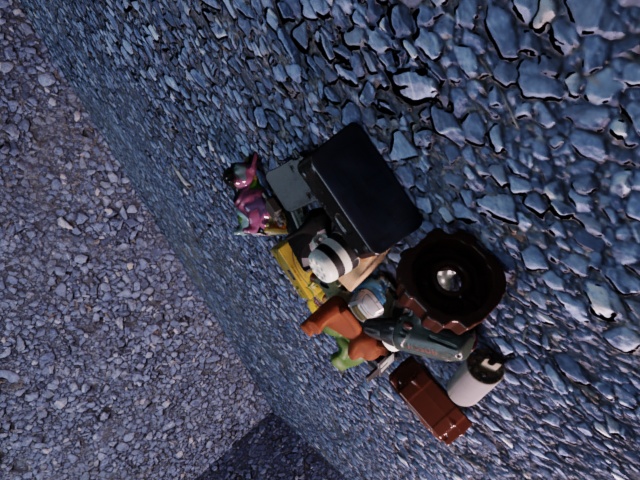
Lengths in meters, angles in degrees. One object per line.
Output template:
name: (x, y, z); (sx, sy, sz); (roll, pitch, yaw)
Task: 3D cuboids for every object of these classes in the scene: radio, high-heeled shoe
radio: (0.071, -0.085, 0.982); (0.229, 0.131, 0.073); (54, 156, -5)
high-heeled shoe: (-0.003, -0.004, 1.311); (0.086, 0.145, 0.248); (62, 179, 22)

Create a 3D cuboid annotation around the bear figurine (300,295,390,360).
bear figurine: (0.065, 0.236, 1.314); (0.196, 0.132, 0.120); (51, 160, -1)

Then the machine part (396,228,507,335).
machine part: (0.214, 0.069, 0.893); (0.179, 0.179, 0.056); (46, 160, 16)

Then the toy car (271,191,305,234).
toy car: (-0.066, -0.068, 1.372); (0.074, 0.056, 0.201); (31, 148, 54)

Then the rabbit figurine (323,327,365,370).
rabbit figurine: (0.066, 0.270, 1.509); (0.170, 0.121, 0.159); (47, 146, -14)

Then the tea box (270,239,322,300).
tea box: (-0.048, 0.068, 1.480); (0.169, 0.098, 0.068); (56, 158, -13)

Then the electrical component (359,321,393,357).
electrical component: (0.154, 0.235, 1.390); (0.115, 0.058, 0.134); (40, 154, 32)

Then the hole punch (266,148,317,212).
hole punch: (-0.039, -0.138, 1.201); (0.116, 0.092, 0.142); (-19, 106, 34)

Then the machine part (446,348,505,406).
machine part: (0.321, 0.289, 1.122); (0.079, 0.079, 0.243); (44, 157, 20)

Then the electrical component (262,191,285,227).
electrical component: (-0.119, -0.079, 1.363); (0.094, 0.021, 0.063); (55, 163, 7)

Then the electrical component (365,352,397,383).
electrical component: (0.154, 0.330, 1.448); (0.048, 0.119, 0.074); (35, 154, 37)

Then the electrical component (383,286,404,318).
electrical component: (0.164, 0.150, 1.146); (0.102, 0.045, 0.078); (-131, 51, -75)

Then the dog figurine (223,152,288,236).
dog figurine: (-0.164, -0.120, 1.437); (0.108, 0.191, 0.219); (179, 91, -66)

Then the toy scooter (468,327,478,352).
toy scooter: (0.247, 0.185, 1.116); (0.184, 0.075, 0.135); (40, 154, 36)

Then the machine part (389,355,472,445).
machine part: (0.256, 0.378, 1.279); (0.201, 0.087, 0.201); (48, 178, 11)

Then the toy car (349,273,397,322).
toy car: (0.125, 0.145, 1.258); (0.109, 0.103, 0.161); (52, 159, -2)

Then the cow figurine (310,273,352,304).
cow figurine: (0.044, 0.100, 1.355); (0.127, 0.085, 0.194); (14, 147, 31)

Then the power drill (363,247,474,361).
power drill: (0.181, 0.122, 1.019); (0.232, 0.086, 0.207); (18, 109, 36)
